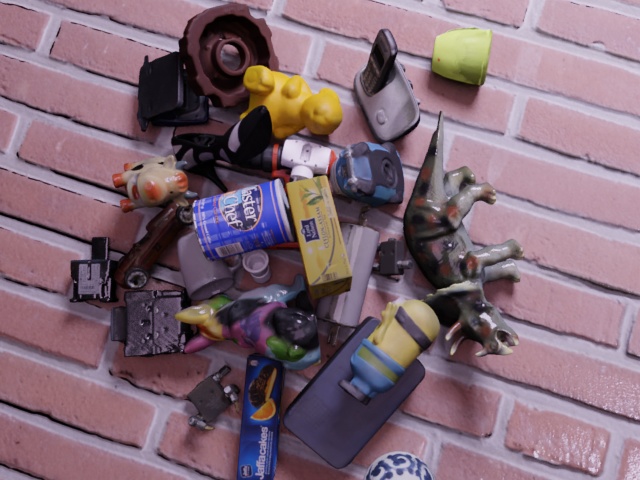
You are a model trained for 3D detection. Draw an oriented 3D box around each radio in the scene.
[{"bbox_3d":[0.058,0.250,0.888,0.131,0.073,0.229,42,88,6],"label":"radio"}]

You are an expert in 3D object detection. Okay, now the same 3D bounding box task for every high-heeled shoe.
[{"bbox_3d":[-0.169,-0.179,0.886,0.145,0.248,0.086,50,48,5],"label":"high-heeled shoe"}]

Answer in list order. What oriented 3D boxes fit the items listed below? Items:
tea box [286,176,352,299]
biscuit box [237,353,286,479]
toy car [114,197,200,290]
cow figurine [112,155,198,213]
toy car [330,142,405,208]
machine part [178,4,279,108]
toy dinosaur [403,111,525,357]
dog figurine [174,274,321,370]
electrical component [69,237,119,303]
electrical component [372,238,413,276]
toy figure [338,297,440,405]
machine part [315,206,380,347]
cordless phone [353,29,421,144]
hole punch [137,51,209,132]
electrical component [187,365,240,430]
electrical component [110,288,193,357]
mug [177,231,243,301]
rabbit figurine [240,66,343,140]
[{"bbox_3d":[-0.002,-0.003,0.841,0.068,0.098,0.169,-14,70,-4],"label":"tea box"},{"bbox_3d":[-0.097,0.294,0.894,0.063,0.059,0.202,4,83,3],"label":"biscuit box"},{"bbox_3d":[-0.283,-0.003,0.925,0.053,0.089,0.202,39,87,-29],"label":"toy car"},{"bbox_3d":[-0.271,-0.094,0.891,0.127,0.195,0.085,-17,107,-5],"label":"cow figurine"},{"bbox_3d":[0.072,-0.105,0.911,0.103,0.161,0.109,-13,85,39],"label":"toy car"},{"bbox_3d":[-0.158,-0.316,0.933,0.179,0.056,0.179,-8,103,-35],"label":"machine part"},{"bbox_3d":[0.211,-0.001,0.897,0.192,0.131,0.405,-24,76,-1],"label":"toy dinosaur"},{"bbox_3d":[-0.119,0.143,0.865,0.219,0.192,0.108,-12,121,-6],"label":"dog figurine"},{"bbox_3d":[-0.394,0.052,0.947,0.075,0.047,0.119,3,84,2],"label":"electrical component"},{"bbox_3d":[0.122,0.028,0.908,0.021,0.094,0.063,7,82,-32],"label":"electrical component"},{"bbox_3d":[0.108,0.170,0.820,0.089,0.082,0.180,34,81,10],"label":"toy figure"},{"bbox_3d":[0.047,0.059,0.911,0.079,0.079,0.243,13,83,4],"label":"machine part"},{"bbox_3d":[0.122,-0.256,0.895,0.089,0.184,0.146,-21,82,-5],"label":"cordless phone"},{"bbox_3d":[-0.264,-0.264,0.972,0.116,0.092,0.142,-5,84,30],"label":"hole punch"},{"bbox_3d":[-0.181,0.272,0.908,0.102,0.045,0.078,-34,84,-2],"label":"electrical component"},{"bbox_3d":[-0.289,0.142,0.925,0.134,0.058,0.115,-4,81,2],"label":"electrical component"},{"bbox_3d":[-0.194,0.033,0.924,0.109,0.080,0.107,-30,73,3],"label":"mug"},{"bbox_3d":[-0.030,-0.215,0.912,0.173,0.162,0.121,19,104,36],"label":"rabbit figurine"}]
